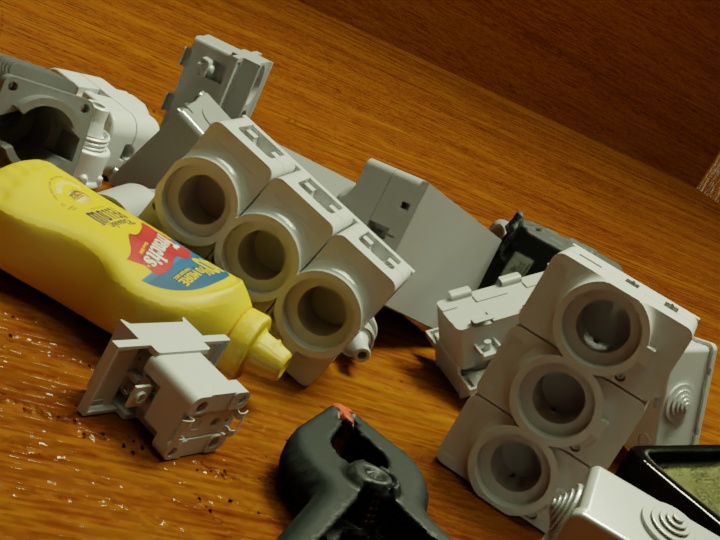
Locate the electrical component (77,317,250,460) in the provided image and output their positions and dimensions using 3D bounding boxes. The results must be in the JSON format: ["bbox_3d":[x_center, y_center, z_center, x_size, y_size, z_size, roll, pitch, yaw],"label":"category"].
[{"bbox_3d":[-0.093,0.059,0.534,0.064,0.042,0.081,39,20,28],"label":"electrical component"}]

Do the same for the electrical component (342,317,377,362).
[{"bbox_3d":[-0.004,0.043,0.736,0.035,0.035,0.061,21,20,-22],"label":"electrical component"}]

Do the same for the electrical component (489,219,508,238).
[{"bbox_3d":[0.161,-0.012,1.125,0.059,0.053,0.095,23,17,-17],"label":"electrical component"}]

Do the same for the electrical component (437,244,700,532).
[{"bbox_3d":[0.123,0.072,0.646,0.089,0.150,0.062,33,16,14],"label":"electrical component"}]

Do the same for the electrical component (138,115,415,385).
[{"bbox_3d":[-0.054,-0.013,0.673,0.150,0.089,0.062,43,18,3],"label":"electrical component"}]

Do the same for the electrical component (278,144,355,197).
[{"bbox_3d":[-0.059,-0.046,0.863,0.089,0.061,0.150,26,17,-6],"label":"electrical component"}]

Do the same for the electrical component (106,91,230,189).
[{"bbox_3d":[-0.134,-0.074,0.790,0.061,0.096,0.061,48,22,-10],"label":"electrical component"}]

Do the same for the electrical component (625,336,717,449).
[{"bbox_3d":[0.212,0.087,0.815,0.048,0.099,0.100,2,12,-35],"label":"electrical component"}]

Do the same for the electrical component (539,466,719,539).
[{"bbox_3d":[0.123,0.152,0.504,0.100,0.099,0.048,30,30,8],"label":"electrical component"}]

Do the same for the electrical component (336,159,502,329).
[{"bbox_3d":[0.037,-0.014,0.806,0.062,0.089,0.150,26,-1,30],"label":"electrical component"}]

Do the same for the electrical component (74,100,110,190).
[{"bbox_3d":[-0.200,-0.091,0.774,0.048,0.062,0.048,26,17,-8],"label":"electrical component"}]

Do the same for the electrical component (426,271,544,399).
[{"bbox_3d":[0.119,0.040,0.786,0.121,0.063,0.078,-15,33,-14],"label":"electrical component"}]

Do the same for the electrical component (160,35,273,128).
[{"bbox_3d":[-0.129,-0.129,0.896,0.063,0.121,0.078,26,16,2],"label":"electrical component"}]

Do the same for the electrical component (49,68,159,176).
[{"bbox_3d":[-0.206,-0.114,0.847,0.095,0.053,0.059,38,19,29],"label":"electrical component"}]

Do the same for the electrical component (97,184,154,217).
[{"bbox_3d":[-0.154,-0.035,0.712,0.043,0.043,0.081,30,17,5],"label":"electrical component"}]
